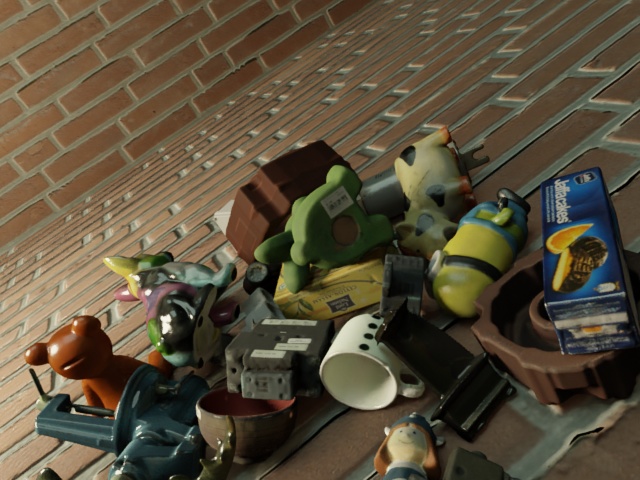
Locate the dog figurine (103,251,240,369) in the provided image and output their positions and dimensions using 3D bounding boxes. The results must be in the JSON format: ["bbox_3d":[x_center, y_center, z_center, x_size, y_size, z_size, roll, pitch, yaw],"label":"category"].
[{"bbox_3d":[-0.238,0.088,0.794,0.219,0.108,0.191,8,36,19],"label":"dog figurine"}]

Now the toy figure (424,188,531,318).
[{"bbox_3d":[0.196,0.013,0.642,0.180,0.082,0.089,-42,27,-25],"label":"toy figure"}]

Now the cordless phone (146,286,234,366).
[{"bbox_3d":[-0.175,0.127,0.870,0.184,0.088,0.146,10,48,39],"label":"cordless phone"}]

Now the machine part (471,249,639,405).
[{"bbox_3d":[0.240,0.074,0.518,0.179,0.056,0.179,-25,26,13],"label":"machine part"}]

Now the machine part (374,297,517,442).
[{"bbox_3d":[0.114,0.121,0.524,0.084,0.039,0.139,-43,69,-10],"label":"machine part"}]

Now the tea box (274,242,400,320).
[{"bbox_3d":[0.026,0.052,0.768,0.170,0.068,0.098,-22,28,21],"label":"tea box"}]

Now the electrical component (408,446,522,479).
[{"bbox_3d":[0.118,0.197,0.425,0.094,0.021,0.063,20,47,13],"label":"electrical component"}]

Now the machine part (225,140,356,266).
[{"bbox_3d":[-0.049,-0.057,0.876,0.201,0.087,0.201,-29,-19,-33],"label":"machine part"}]

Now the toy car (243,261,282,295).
[{"bbox_3d":[-0.037,0.025,0.874,0.202,0.089,0.053,-36,71,-11],"label":"toy car"}]

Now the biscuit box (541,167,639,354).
[{"bbox_3d":[0.243,0.010,0.495,0.063,0.059,0.203,-16,28,30],"label":"biscuit box"}]

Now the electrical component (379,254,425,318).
[{"bbox_3d":[0.094,0.054,0.617,0.048,0.119,0.075,6,70,6],"label":"electrical component"}]

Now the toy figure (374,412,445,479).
[{"bbox_3d":[0.075,0.211,0.463,0.154,0.064,0.057,-69,1,-49],"label":"toy figure"}]

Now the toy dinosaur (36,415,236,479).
[{"bbox_3d":[-0.239,0.304,0.484,0.471,0.198,0.105,-32,29,5],"label":"toy dinosaur"}]

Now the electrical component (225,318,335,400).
[{"bbox_3d":[-0.046,0.140,0.635,0.115,0.058,0.134,-1,13,13],"label":"electrical component"}]

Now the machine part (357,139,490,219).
[{"bbox_3d":[0.151,-0.093,0.869,0.243,0.079,0.079,-23,28,17],"label":"machine part"}]

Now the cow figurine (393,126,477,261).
[{"bbox_3d":[0.151,-0.053,0.752,0.127,0.085,0.195,-21,55,19],"label":"cow figurine"}]

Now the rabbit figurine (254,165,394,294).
[{"bbox_3d":[-0.001,-0.002,0.726,0.159,0.121,0.170,-46,11,-12],"label":"rabbit figurine"}]

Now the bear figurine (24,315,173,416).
[{"bbox_3d":[-0.311,0.178,0.775,0.120,0.195,0.132,-36,25,-1],"label":"bear figurine"}]

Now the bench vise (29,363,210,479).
[{"bbox_3d":[-0.245,0.232,0.654,0.241,0.128,0.224,8,28,7],"label":"bench vise"}]
